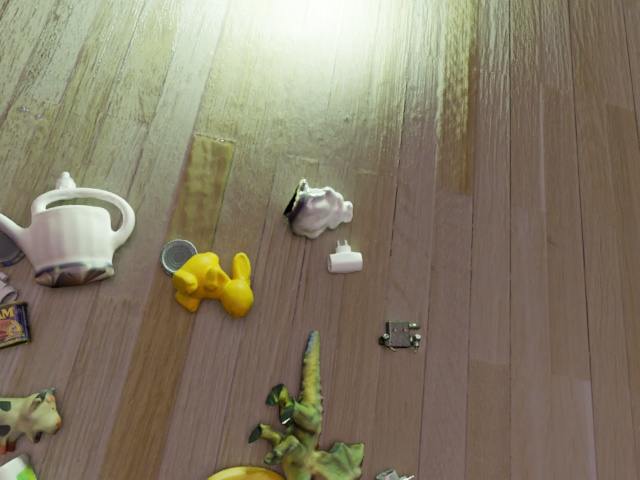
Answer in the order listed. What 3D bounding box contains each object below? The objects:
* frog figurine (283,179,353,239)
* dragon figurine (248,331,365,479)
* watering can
[{"bbox_3d":[0.004,-0.063,1.258,0.159,0.124,0.136,22,100,-13],"label":"frog figurine"},{"bbox_3d":[-0.004,0.418,1.090,0.241,0.120,0.419,42,51,-15],"label":"dragon figurine"},{"bbox_3d":[-0.579,-0.004,1.107,0.348,0.102,0.227,-6,71,-22],"label":"watering can"}]
